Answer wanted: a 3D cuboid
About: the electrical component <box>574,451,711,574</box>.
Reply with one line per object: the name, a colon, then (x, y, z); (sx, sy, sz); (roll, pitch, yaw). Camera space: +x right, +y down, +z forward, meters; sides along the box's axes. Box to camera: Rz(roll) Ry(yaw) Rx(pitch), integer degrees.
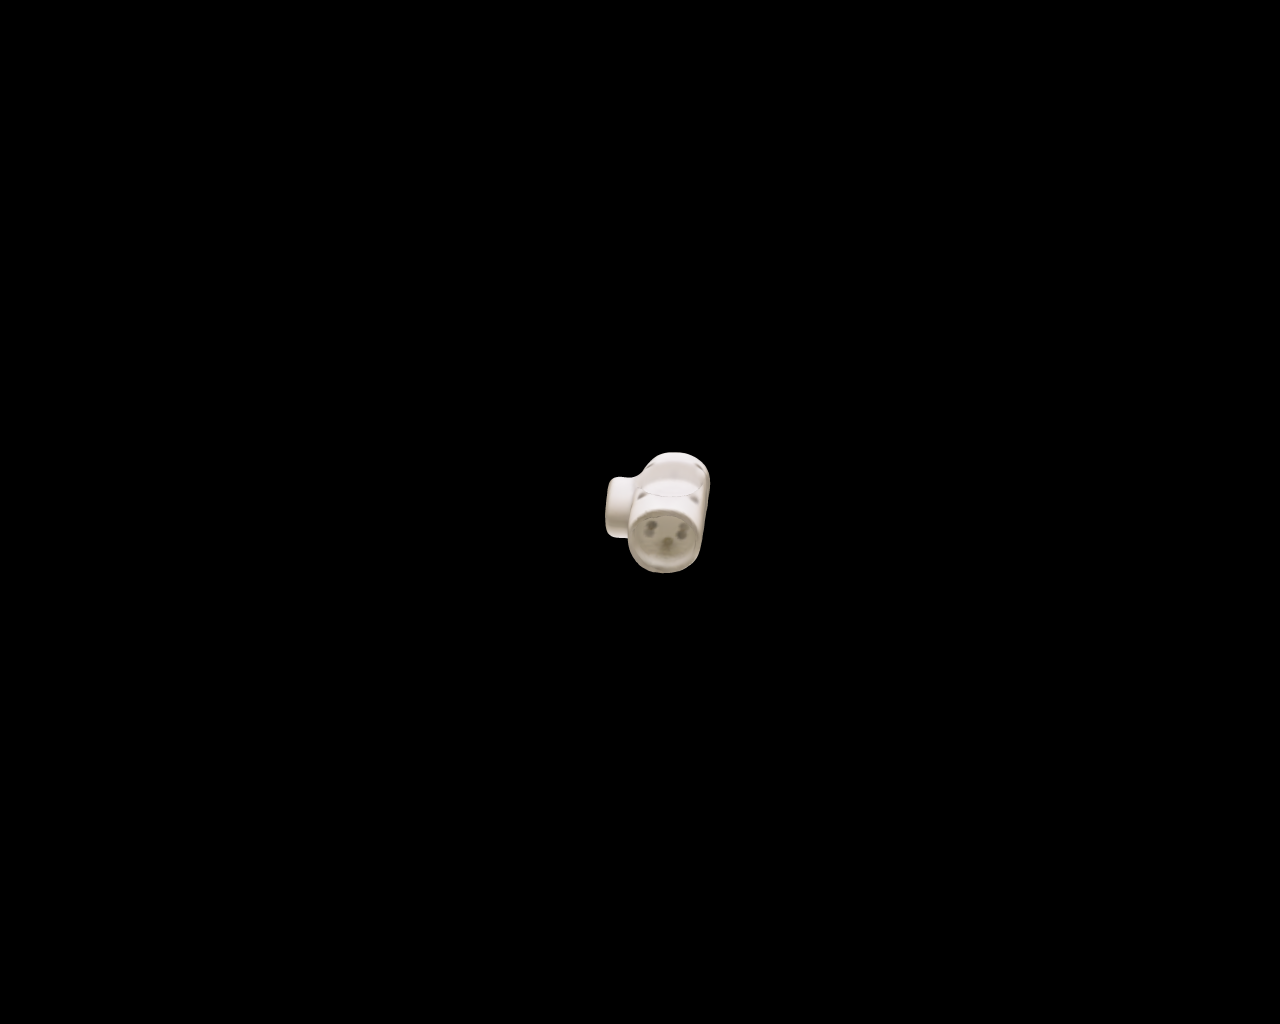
electrical component: (0.001, -0.003, 0.650); (0.079, 0.044, 0.077); (4, 30, 7)
